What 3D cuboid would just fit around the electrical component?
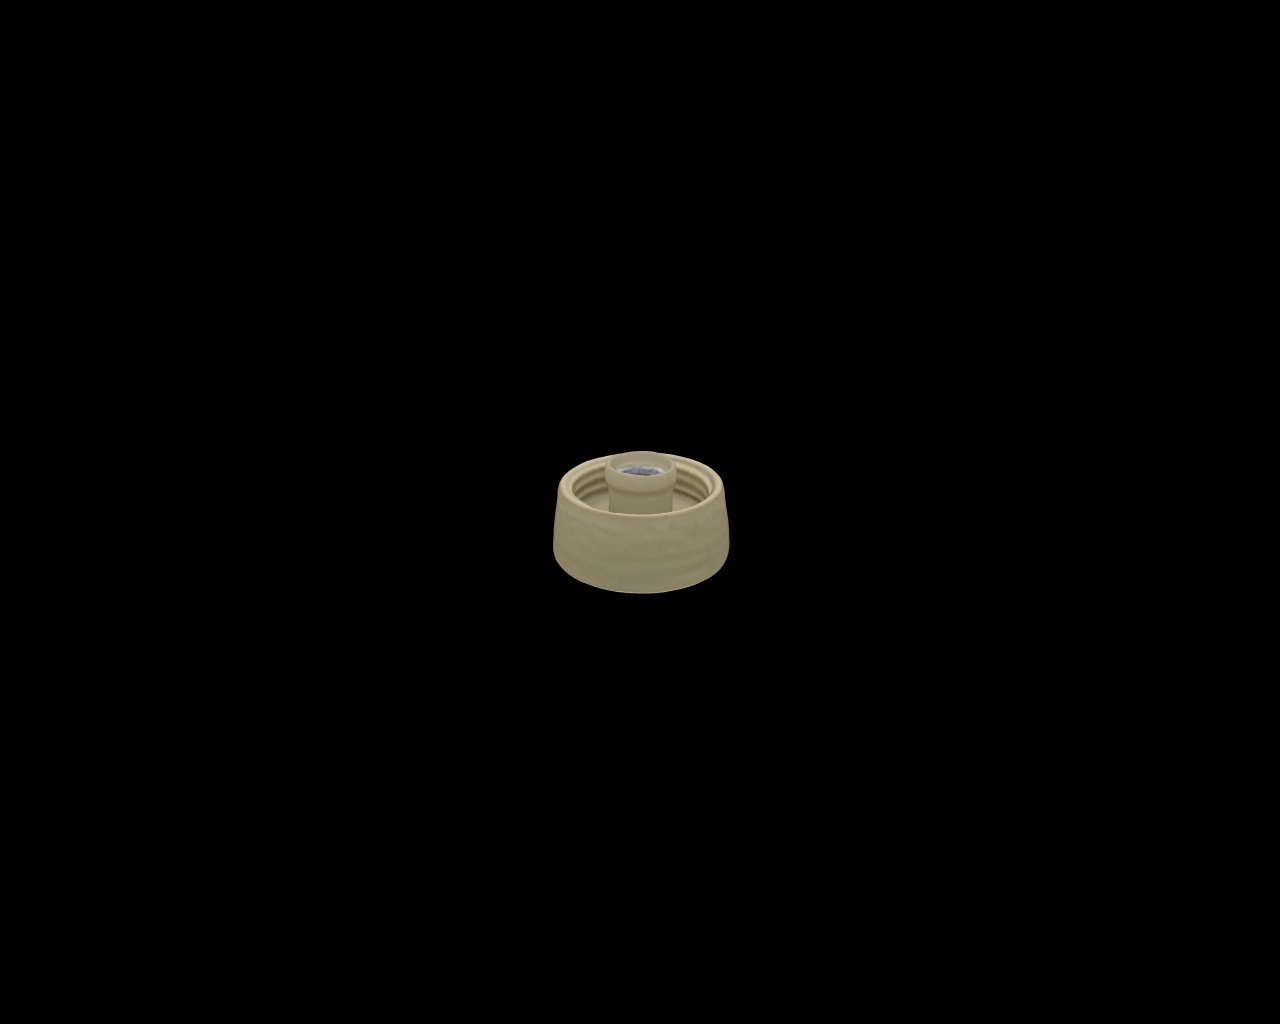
[{"bbox_3d":[0.001,-0.003,0.650,0.108,0.060,0.108,0,25,0],"label":"electrical component"}]
